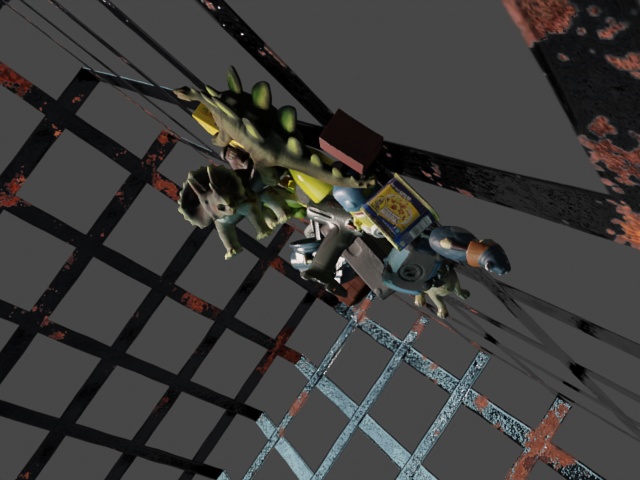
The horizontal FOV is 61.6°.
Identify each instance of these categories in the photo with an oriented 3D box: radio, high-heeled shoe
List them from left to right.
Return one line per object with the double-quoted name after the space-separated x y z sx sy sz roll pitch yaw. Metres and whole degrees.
-0.109 -0.157 1.151 0.086 0.145 0.249 37 174 -10 "high-heeled shoe"
0.112 0.020 1.228 0.229 0.073 0.131 48 -152 6 "radio"

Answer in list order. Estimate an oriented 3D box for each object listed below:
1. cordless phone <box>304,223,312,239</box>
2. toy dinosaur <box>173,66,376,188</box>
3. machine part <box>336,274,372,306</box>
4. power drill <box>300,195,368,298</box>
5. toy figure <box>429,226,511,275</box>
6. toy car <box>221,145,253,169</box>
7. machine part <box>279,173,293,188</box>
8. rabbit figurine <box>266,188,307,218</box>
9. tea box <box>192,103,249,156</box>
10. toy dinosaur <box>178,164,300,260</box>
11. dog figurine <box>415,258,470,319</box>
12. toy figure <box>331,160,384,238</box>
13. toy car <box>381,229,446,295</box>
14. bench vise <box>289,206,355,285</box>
0.048 0.007 1.426 0.184 0.146 0.088 54 -150 17 "cordless phone"
-0.091 -0.181 0.935 0.472 0.105 0.198 31 166 21 "toy dinosaur"
0.129 0.090 1.557 0.087 0.201 0.201 41 -169 16 "machine part"
0.056 0.011 1.108 0.232 0.207 0.086 22 -174 28 "power drill"
0.250 0.016 0.892 0.155 0.064 0.057 23 131 50 "toy figure"
-0.170 -0.156 1.283 0.089 0.053 0.202 28 167 22 "toy car"
-0.116 -0.185 1.363 0.079 0.079 0.243 38 175 -34 "machine part"
-0.085 -0.124 1.430 0.159 0.121 0.170 0 177 -29 "rabbit figurine"
-0.202 -0.259 1.255 0.170 0.068 0.098 32 175 22 "tea box"
-0.160 -0.091 1.139 0.192 0.131 0.405 60 -159 -8 "toy dinosaur"
0.269 0.077 1.315 0.173 0.121 0.190 26 157 44 "dog figurine"
0.086 -0.078 0.987 0.180 0.089 0.082 47 172 -27 "toy figure"
0.193 0.029 1.110 0.109 0.161 0.103 16 -143 -7 "toy car"
0.005 -0.006 1.339 0.129 0.240 0.224 -15 -173 -37 "bench vise"
